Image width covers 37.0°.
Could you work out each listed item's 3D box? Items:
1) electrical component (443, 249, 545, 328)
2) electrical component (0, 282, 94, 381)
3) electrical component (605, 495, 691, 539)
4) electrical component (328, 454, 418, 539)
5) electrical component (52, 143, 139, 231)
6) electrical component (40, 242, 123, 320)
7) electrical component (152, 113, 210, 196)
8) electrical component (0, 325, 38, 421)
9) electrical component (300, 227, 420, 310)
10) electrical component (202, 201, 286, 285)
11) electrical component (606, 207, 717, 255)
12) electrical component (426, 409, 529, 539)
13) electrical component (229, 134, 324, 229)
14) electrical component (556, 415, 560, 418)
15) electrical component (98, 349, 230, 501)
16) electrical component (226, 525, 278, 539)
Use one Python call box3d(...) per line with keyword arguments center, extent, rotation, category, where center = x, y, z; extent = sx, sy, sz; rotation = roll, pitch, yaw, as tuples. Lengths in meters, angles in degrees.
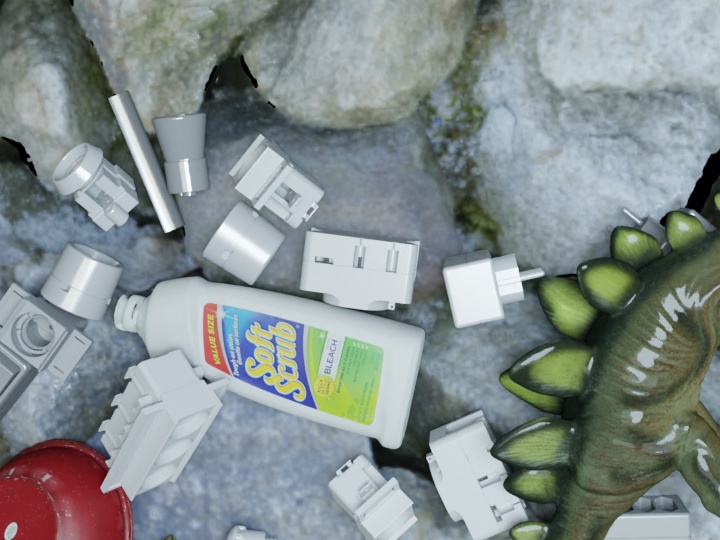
box3d(center=(0.107, 0.009, 0.844), extent=(0.076, 0.083, 0.047), rotation=(-13, 95, 6), category="electrical component")
box3d(center=(-0.260, 0.049, 0.891), extent=(0.081, 0.064, 0.042), rotation=(37, 99, 1), category="electrical component")
box3d(center=(0.224, 0.228, 0.877), extent=(0.083, 0.047, 0.075), rotation=(-2, 96, 5), category="electrical component")
box3d(center=(0.009, 0.189, 0.879), extent=(0.042, 0.081, 0.064), rotation=(-40, 63, -16), category="electrical component")
box3d(center=(-0.215, -0.070, 0.872), extent=(0.048, 0.066, 0.055), rotation=(-40, 125, 8), category="electrical component")
box3d(center=(-0.228, 0.008, 0.889), extent=(0.055, 0.055, 0.047), rotation=(27, 94, 2), category="electrical component")
box3d(center=(-0.143, -0.093, 0.877), extent=(0.044, 0.044, 0.065), rotation=(-5, 101, 6), category="electrical component")
box3d(center=(-0.320, 0.093, 0.902), extent=(0.062, 0.061, 0.096), rotation=(40, 98, 0), category="electrical component")
box3d(center=(0.000, 0.000, 0.869), extent=(0.089, 0.050, 0.055), rotation=(7, 97, 4), category="electrical component")
box3d(center=(-0.093, -0.021, 0.874), extent=(0.047, 0.055, 0.055), rotation=(35, 98, -3), category="electrical component")
box3d(center=(0.230, -0.018, 0.849), extent=(0.076, 0.047, 0.083), rotation=(40, 98, 1), category="electrical component")
box3d(center=(0.093, 0.169, 0.880), extent=(0.056, 0.050, 0.089), rotation=(-25, 94, 7), category="electrical component")
box3d(center=(-0.065, -0.069, 0.859), extent=(0.064, 0.081, 0.042), rotation=(38, 99, -23), category="electrical component")
box3d(center=(0.187, 0.107, 0.869), extent=(0.064, 0.042, 0.081), rotation=(-10, 96, 4), category="electrical component")
box3d(center=(-0.164, 0.123, 0.863), extent=(0.063, 0.079, 0.121), rotation=(54, 136, 20), category="electrical component")
box3d(center=(-0.083, 0.242, 0.908), extent=(0.062, 0.048, 0.048), rotation=(6, 97, -3), category="electrical component")
